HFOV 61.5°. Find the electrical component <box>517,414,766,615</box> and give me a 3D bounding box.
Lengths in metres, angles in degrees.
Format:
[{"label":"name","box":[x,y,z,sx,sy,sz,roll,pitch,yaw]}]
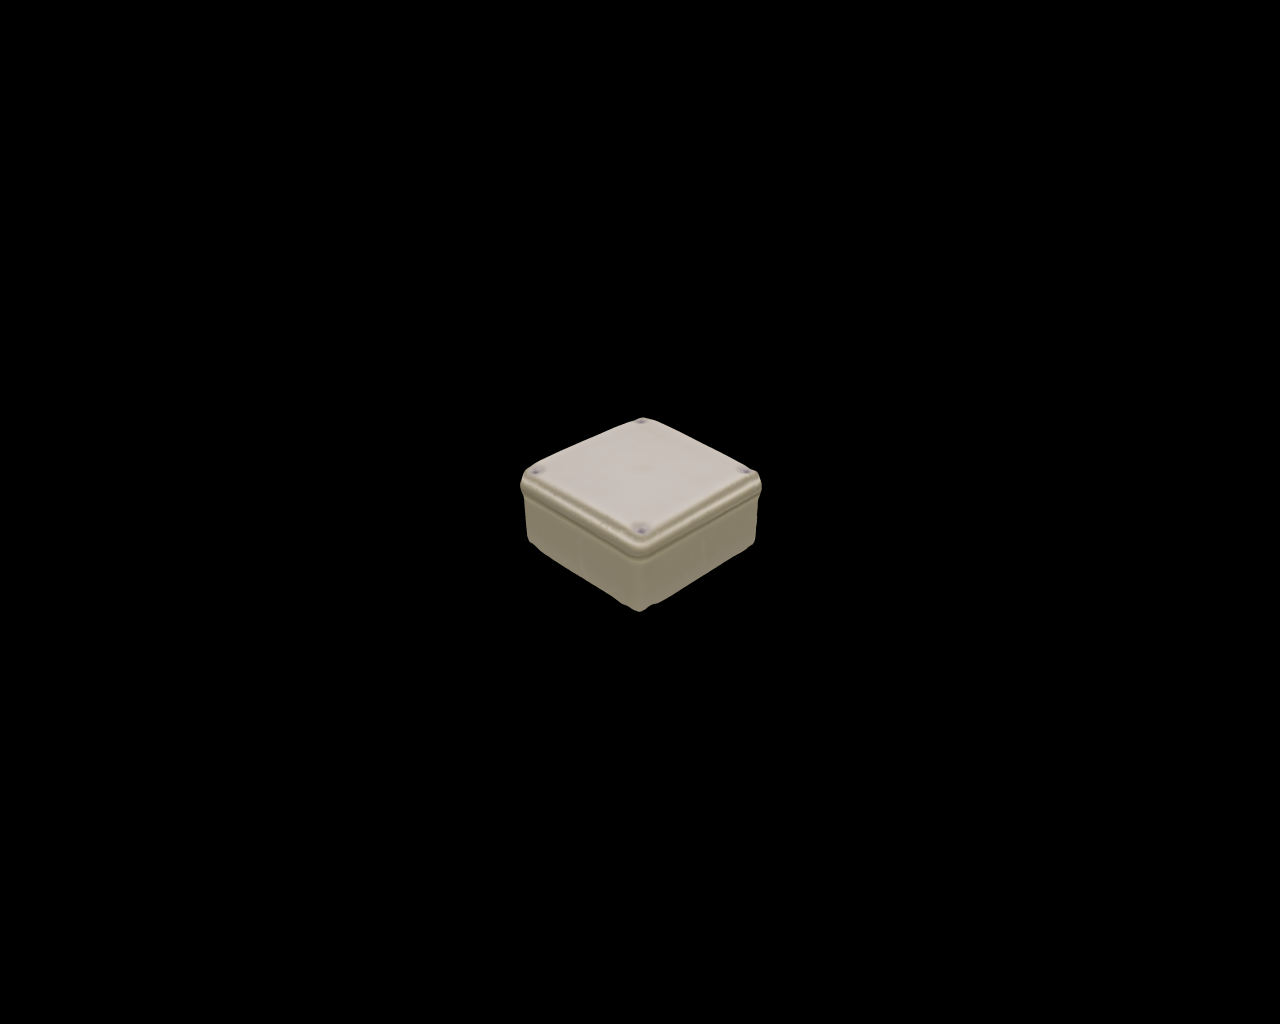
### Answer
[{"label":"electrical component","box":[0.001,-0.003,0.650,0.109,0.056,0.109,-27,42,-36]}]
